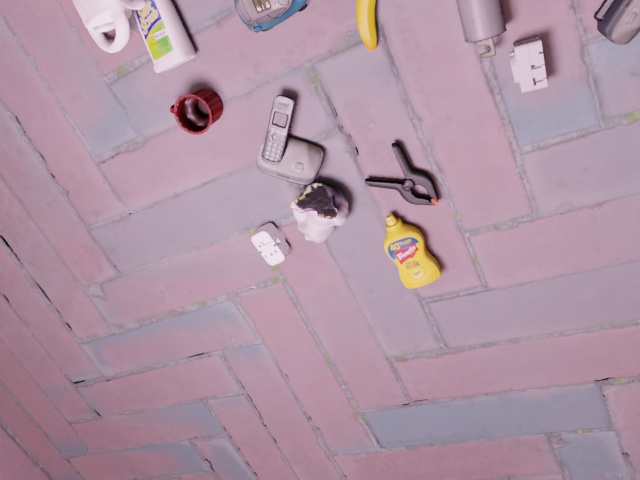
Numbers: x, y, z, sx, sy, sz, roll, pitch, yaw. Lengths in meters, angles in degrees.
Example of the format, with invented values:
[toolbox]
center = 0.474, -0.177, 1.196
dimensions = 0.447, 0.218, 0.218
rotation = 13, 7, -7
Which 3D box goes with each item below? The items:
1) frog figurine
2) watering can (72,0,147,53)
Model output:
[frog figurine]
center = 0.004, -0.062, 1.236
dimensions = 0.137, 0.125, 0.156
rotation = -2, 154, 8
[watering can]
center = -0.441, -0.512, 1.049
dimensions = 0.347, 0.105, 0.222
rotation = 3, 117, 56
